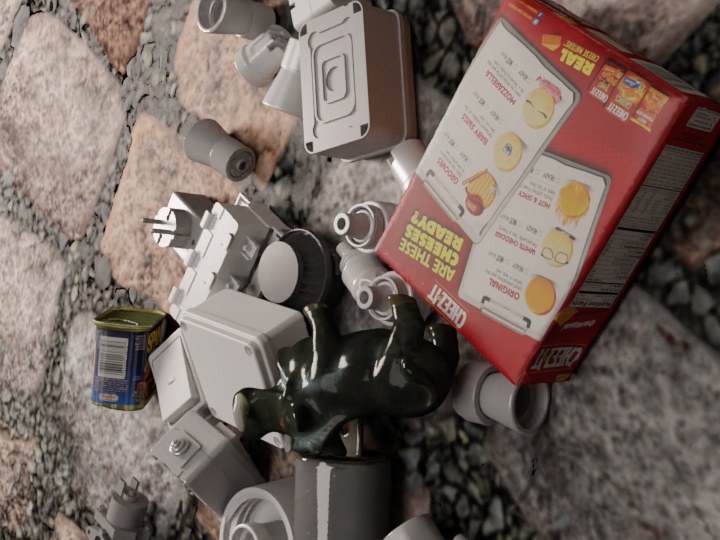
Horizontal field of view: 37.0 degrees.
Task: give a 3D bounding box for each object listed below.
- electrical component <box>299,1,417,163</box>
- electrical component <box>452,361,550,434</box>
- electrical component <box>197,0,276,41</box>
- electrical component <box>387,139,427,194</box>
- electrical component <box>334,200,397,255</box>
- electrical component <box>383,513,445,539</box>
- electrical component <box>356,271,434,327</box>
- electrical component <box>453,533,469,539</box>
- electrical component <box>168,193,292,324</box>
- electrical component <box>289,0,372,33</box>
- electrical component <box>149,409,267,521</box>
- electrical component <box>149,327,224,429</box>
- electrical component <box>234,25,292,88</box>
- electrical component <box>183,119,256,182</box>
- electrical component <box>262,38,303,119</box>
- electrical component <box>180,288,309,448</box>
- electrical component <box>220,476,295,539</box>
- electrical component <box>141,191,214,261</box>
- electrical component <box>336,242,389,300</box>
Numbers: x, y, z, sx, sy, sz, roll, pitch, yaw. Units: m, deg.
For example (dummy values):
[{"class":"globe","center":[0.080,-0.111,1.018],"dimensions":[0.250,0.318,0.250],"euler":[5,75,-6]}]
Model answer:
[{"class":"electrical component","center":[-0.001,-0.149,0.865],"dimensions":[0.078,0.057,0.113],"euler":[-11,79,44]},{"class":"electrical component","center":[0.098,0.089,0.755],"dimensions":[0.055,0.045,0.045],"euler":[6,92,46]},{"class":"electrical component","center":[-0.109,-0.229,0.974],"dimensions":[0.044,0.065,0.044],"euler":[-6,81,45]},{"class":"electrical component","center":[0.046,-0.073,0.825],"dimensions":[0.040,0.040,0.046],"euler":[-54,47,28]},{"class":"electrical component","center":[0.008,-0.034,0.844],"dimensions":[0.043,0.062,0.043],"euler":[-5,83,45]},{"class":"electrical component","center":[0.045,0.234,0.798],"dimensions":[0.077,0.044,0.079],"euler":[55,136,25]},{"class":"electrical component","center":[0.025,0.022,0.822],"dimensions":[0.043,0.062,0.043],"euler":[-4,84,45]},{"class":"electrical component","center":[0.089,0.211,0.763],"dimensions":[0.061,0.035,0.035],"euler":[40,115,42]},{"class":"electrical component","center":[-0.120,0.001,0.970],"dimensions":[0.079,0.063,0.121],"euler":[44,117,38]},{"class":"electrical component","center":[-0.026,-0.248,0.902],"dimensions":[0.056,0.050,0.089],"euler":[-26,69,42]},{"class":"electrical component","center":[-0.133,0.168,0.945],"dimensions":[0.061,0.096,0.062],"euler":[-46,46,-15]},{"class":"electrical component","center":[-0.155,0.095,1.000],"dimensions":[0.062,0.061,0.096],"euler":[-40,60,36]},{"class":"electrical component","center":[-0.084,-0.192,0.965],"dimensions":[0.046,0.040,0.040],"euler":[-34,63,32]},{"class":"electrical component","center":[-0.128,-0.109,1.003],"dimensions":[0.065,0.044,0.044],"euler":[34,111,36]},{"class":"electrical component","center":[-0.054,-0.168,0.932],"dimensions":[0.044,0.044,0.065],"euler":[28,102,43]},{"class":"electrical component","center":[-0.088,0.081,0.907],"dimensions":[0.109,0.056,0.108],"euler":[15,129,45]},{"class":"electrical component","center":[-0.075,0.232,0.909],"dimensions":[0.108,0.060,0.108],"euler":[-4,84,45]},{"class":"electrical component","center":[-0.169,-0.039,1.012],"dimensions":[0.066,0.077,0.047],"euler":[43,116,38]},{"class":"electrical component","center":[0.000,0.000,0.869],"dimensions":[0.061,0.035,0.035],"euler":[52,122,37]}]
